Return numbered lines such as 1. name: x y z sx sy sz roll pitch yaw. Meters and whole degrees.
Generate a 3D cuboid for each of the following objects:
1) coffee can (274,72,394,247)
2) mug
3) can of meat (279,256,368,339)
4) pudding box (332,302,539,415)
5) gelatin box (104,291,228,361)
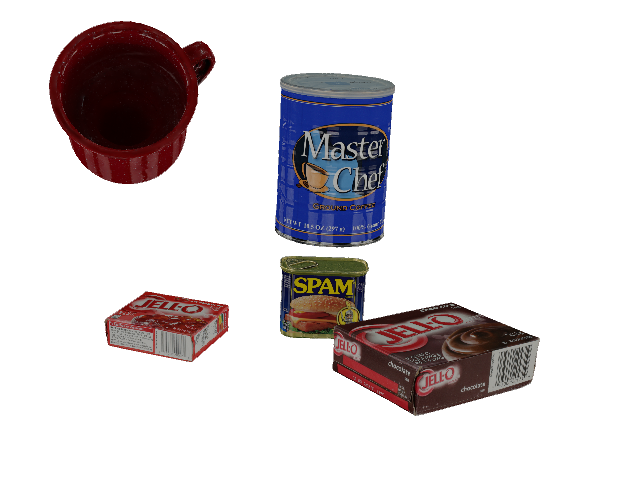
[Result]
1. coffee can: 0.012 -0.075 0.971 0.103 0.140 0.103 3 17 -1
2. mug: -0.120 -0.094 0.715 0.117 0.093 0.081 -39 -6 -15
3. can of meat: 0.002 0.067 1.240 0.102 0.084 0.057 2 15 -3
4. pudding box: 0.078 0.078 0.730 0.113 0.039 0.090 -6 18 -36
5. gelatin box: -0.138 0.076 0.965 0.089 0.030 0.073 9 20 20
